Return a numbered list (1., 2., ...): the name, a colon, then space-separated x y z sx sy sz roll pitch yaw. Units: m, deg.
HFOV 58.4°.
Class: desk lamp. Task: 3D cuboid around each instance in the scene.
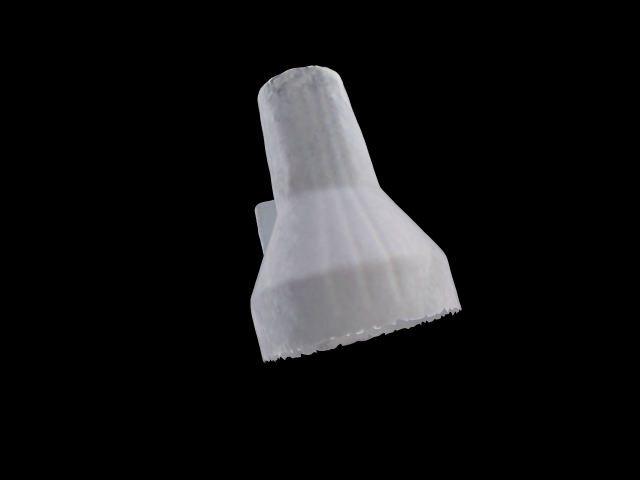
1. desk lamp: 0.004 0.001 0.400 0.118 0.213 0.203 -13 62 -7
